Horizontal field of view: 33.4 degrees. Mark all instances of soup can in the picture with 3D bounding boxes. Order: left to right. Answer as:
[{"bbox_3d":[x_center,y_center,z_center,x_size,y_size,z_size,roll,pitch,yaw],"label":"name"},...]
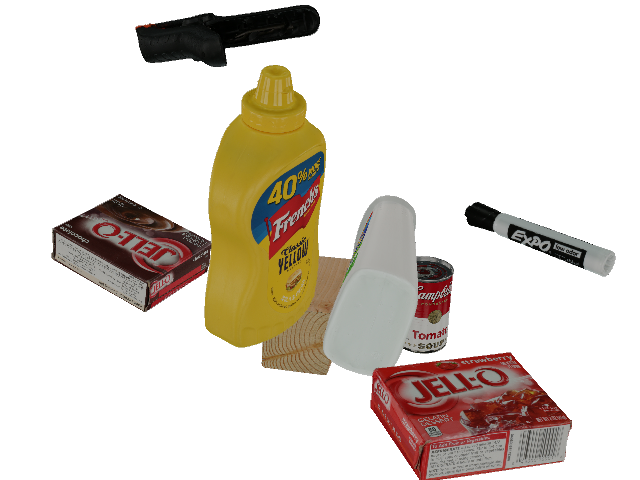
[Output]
[{"bbox_3d":[0.126,0.079,1.317,0.068,0.102,0.068,2,24,-1],"label":"soup can"}]

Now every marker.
[{"bbox_3d":[0.158,-0.003,0.783,0.121,0.020,0.020,24,15,37],"label":"marker"}]

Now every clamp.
[{"bbox_3d":[-0.086,-0.171,0.885,0.120,0.039,0.172,-18,22,-35],"label":"clamp"}]

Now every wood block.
[{"bbox_3d":[-0.014,0.097,1.473,0.091,0.090,0.206,6,20,8],"label":"wood block"}]

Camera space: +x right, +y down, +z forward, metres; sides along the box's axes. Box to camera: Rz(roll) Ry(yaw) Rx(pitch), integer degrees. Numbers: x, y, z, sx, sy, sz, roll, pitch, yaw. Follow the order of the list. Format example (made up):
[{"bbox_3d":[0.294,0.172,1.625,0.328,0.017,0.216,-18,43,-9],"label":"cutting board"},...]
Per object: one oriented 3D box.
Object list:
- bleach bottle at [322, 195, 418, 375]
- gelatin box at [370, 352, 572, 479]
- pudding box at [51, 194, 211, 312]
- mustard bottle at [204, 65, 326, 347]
[{"bbox_3d":[0.055,0.025,1.011,0.068,0.103,0.250,19,21,-1],"label":"bleach bottle"},{"bbox_3d":[0.081,0.095,0.587,0.089,0.030,0.073,-4,26,-18],"label":"gelatin box"},{"bbox_3d":[-0.168,0.009,0.952,0.114,0.039,0.089,25,33,22],"label":"pudding box"},{"bbox_3d":[-0.035,-0.027,0.710,0.058,0.192,0.096,27,40,28],"label":"mustard bottle"}]
